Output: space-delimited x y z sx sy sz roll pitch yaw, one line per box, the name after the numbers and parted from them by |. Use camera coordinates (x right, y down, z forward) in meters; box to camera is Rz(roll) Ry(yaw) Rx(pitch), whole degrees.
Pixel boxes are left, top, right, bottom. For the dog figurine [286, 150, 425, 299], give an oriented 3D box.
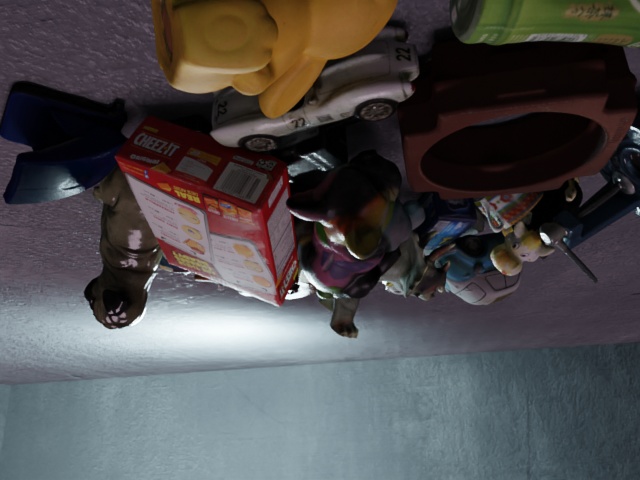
0.025 -0.005 0.562 0.191 0.108 0.219 -56 168 17 | dog figurine

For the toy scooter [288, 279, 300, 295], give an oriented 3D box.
-0.082 0.050 0.905 0.135 0.075 0.183 36 174 28 | toy scooter

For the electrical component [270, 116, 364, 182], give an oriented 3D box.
0.002 -0.113 0.550 0.119 0.075 0.047 -18 156 27 | electrical component

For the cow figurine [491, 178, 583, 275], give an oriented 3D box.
0.304 -0.020 0.739 0.068 0.167 0.098 42 147 3 | cow figurine

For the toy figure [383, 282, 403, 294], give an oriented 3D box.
0.188 0.040 0.989 0.082 0.089 0.180 28 137 -31 | toy figure

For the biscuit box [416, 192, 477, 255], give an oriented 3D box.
0.173 -0.022 0.837 0.059 0.063 0.202 1 159 -10 | biscuit box

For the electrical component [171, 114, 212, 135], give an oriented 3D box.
-0.137 -0.115 0.596 0.094 0.021 0.063 -9 159 19 | electrical component

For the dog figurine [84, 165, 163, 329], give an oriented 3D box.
-0.233 0.006 0.672 0.121 0.190 0.172 3 158 -16 | dog figurine

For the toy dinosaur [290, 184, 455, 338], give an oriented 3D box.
-0.006 -0.005 0.740 0.405 0.192 0.131 27 -171 2 | toy dinosaur

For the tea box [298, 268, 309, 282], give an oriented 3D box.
0.049 0.014 0.870 0.170 0.098 0.068 1 159 -7 | tea box

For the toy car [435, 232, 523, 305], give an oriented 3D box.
0.253 0.048 0.831 0.162 0.103 0.109 -7 161 -20 | toy car

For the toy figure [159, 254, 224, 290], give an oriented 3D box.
-0.189 0.028 0.803 0.154 0.058 0.064 25 113 -10 | toy figure

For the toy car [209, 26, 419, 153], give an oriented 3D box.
-0.010 -0.134 0.484 0.202 0.073 0.056 -11 158 23 | toy car

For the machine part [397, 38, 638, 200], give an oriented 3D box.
0.181 -0.117 0.531 0.201 0.087 0.201 -5 161 12 | machine part

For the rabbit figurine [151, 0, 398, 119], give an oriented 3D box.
-0.028 -0.153 0.386 0.173 0.122 0.162 -17 167 -18 | rabbit figurine

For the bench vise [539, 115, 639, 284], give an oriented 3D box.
0.353 -0.058 0.621 0.241 0.129 0.223 -35 151 -5 | bench vise

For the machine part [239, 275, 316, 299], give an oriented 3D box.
-0.082 0.079 1.090 0.179 0.056 0.179 -2 162 -1 | machine part

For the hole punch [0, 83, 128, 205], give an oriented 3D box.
-0.268 -0.089 0.562 0.116 0.092 0.142 7 155 -35 | hole punch
